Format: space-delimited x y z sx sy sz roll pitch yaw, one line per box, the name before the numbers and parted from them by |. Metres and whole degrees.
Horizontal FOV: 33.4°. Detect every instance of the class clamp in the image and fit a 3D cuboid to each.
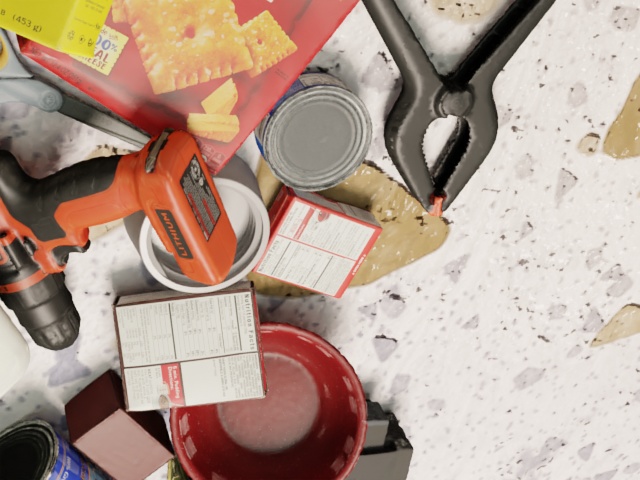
clamp | 0.089 -0.116 0.816 0.164 0.036 0.210 2 120 -20

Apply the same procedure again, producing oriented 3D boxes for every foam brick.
foam brick | -0.166 0.158 0.880 0.051 0.053 0.078 -36 124 3

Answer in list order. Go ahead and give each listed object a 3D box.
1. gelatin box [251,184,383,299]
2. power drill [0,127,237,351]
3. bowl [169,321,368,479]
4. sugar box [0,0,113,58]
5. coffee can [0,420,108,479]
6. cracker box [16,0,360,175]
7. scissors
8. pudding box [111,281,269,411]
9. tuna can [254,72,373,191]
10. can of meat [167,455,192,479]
gelatin box | -0.006 0.001 0.858 0.089 0.030 0.073 19 113 -28
power drill | -0.157 0.001 0.741 0.188 0.057 0.184 -7 128 18
bowl | -0.043 0.144 0.892 0.162 0.055 0.162 0 95 -3
sugar box | -0.147 -0.204 0.621 0.093 0.048 0.176 24 99 15
coffee can | -0.215 0.229 0.875 0.103 0.103 0.140 -34 125 2
cracker box | -0.071 -0.170 0.704 0.164 0.072 0.214 33 104 -32
scissors | -0.207 -0.090 0.738 0.096 0.016 0.201 -42 124 9
pudding box | -0.101 0.084 0.836 0.113 0.039 0.090 -6 97 -4
tuna can | -0.006 -0.082 0.804 0.086 0.034 0.086 -9 122 -15
can of meat | -0.080 0.226 0.924 0.083 0.102 0.057 -4 120 -20
